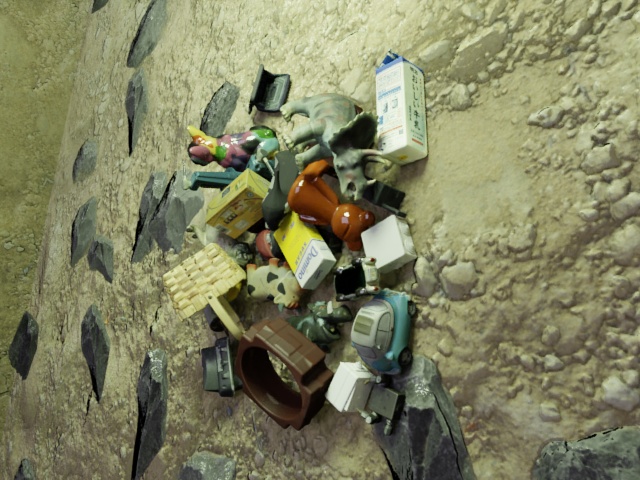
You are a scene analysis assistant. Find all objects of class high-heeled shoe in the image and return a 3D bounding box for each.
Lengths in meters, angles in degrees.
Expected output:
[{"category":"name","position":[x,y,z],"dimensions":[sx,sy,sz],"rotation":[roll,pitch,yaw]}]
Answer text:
[{"category":"high-heeled shoe","position":[-0.078,-0.125,1.279],"dimensions":[0.086,0.249,0.145],"rotation":[9,115,11]}]

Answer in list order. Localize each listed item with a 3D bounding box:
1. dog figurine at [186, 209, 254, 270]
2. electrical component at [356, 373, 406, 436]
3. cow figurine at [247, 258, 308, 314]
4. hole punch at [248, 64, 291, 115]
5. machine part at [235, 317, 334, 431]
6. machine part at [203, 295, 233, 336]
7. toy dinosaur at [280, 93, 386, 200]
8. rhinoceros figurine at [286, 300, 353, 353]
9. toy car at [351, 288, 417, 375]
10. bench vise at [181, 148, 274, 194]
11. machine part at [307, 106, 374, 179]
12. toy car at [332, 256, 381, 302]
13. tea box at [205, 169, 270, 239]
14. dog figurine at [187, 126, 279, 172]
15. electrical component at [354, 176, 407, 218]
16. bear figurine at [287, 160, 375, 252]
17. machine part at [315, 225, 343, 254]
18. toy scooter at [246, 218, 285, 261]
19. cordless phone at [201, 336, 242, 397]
[{"category":"dog figurine","position":[-0.249,0.015,1.458],"dimensions":[0.121,0.172,0.190],"rotation":[-46,81,9]},{"category":"electrical component","position":[0.115,0.306,1.015],"dimensions":[0.078,0.045,0.102],"rotation":[23,96,48]},{"category":"cow figurine","position":[-0.100,0.111,1.266],"dimensions":[0.195,0.085,0.127],"rotation":[-12,72,47]},{"category":"hole punch","position":[-0.141,-0.407,1.469],"dimensions":[0.116,0.092,0.142],"rotation":[-154,78,-76]},{"category":"machine part","position":[-0.077,0.277,1.124],"dimensions":[0.201,0.087,0.201],"rotation":[35,130,23]},{"category":"machine part","position":[-0.285,0.160,1.450],"dimensions":[0.079,0.079,0.243],"rotation":[-51,49,24]},{"category":"toy dinosaur","position":[0.021,-0.246,1.136],"dimensions":[0.192,0.131,0.405],"rotation":[-18,39,6]},{"category":"rhinoceros figurine","position":[-0.008,0.188,1.164],"dimensions":[0.190,0.073,0.112],"rotation":[-22,56,41]},{"category":"toy car","position":[0.113,0.170,1.015],"dimensions":[0.109,0.103,0.161],"rotation":[12,90,46]},{"category":"bench vise","position":[-0.229,-0.149,1.376],"dimensions":[0.223,0.240,0.129],"rotation":[-44,53,50]},{"category":"machine part","position":[0.044,-0.233,1.235],"dimensions":[0.179,0.056,0.179],"rotation":[-17,66,42]},{"category":"toy car","position":[0.073,0.080,1.064],"dimensions":[0.202,0.056,0.073],"rotation":[146,119,-69]},{"category":"tea box","position":[-0.193,-0.086,1.313],"dimensions":[0.169,0.098,0.068],"rotation":[-34,40,31]},{"category":"dog figurine","position":[-0.241,-0.248,1.417],"dimensions":[0.191,0.219,0.108],"rotation":[-29,63,39]},{"category":"electrical component","position":[0.132,-0.088,1.088],"dimensions":[0.119,0.075,0.047],"rotation":[33,103,50]},{"category":"bear figurine","position":[0.033,-0.074,1.163],"dimensions":[0.196,0.132,0.120],"rotation":[26,129,10]},{"category":"machine part","position":[-0.003,-0.004,1.232],"dimensions":[0.139,0.039,0.084],"rotation":[23,91,49]},{"category":"toy scooter","position":[-0.136,-0.018,1.348],"dimensions":[0.135,0.075,0.184],"rotation":[-29,56,38]},{"category":"cordless phone","position":[-0.200,0.302,1.335],"dimensions":[0.184,0.088,0.146],"rotation":[-24,61,27]}]
